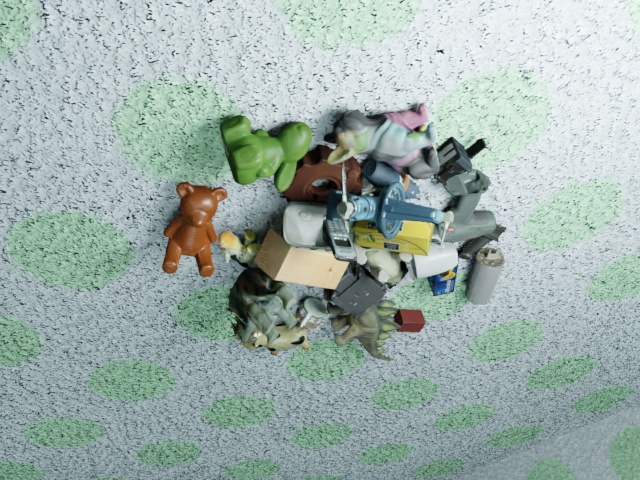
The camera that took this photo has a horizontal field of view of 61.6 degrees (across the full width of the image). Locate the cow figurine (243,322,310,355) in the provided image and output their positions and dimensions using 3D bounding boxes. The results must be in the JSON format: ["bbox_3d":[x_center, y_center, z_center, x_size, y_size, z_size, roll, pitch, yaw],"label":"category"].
[{"bbox_3d":[-0.134,0.282,1.568,0.195,0.085,0.127,-9,145,2],"label":"cow figurine"}]

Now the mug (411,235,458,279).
[{"bbox_3d":[0.273,0.033,1.290,0.107,0.081,0.109,-10,117,0],"label":"mug"}]

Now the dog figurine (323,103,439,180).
[{"bbox_3d":[0.121,-0.187,1.081,0.219,0.108,0.191,-11,142,7],"label":"dog figurine"}]

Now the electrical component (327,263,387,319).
[{"bbox_3d":[0.087,0.125,1.368,0.115,0.058,0.134,-44,124,12],"label":"electrical component"}]

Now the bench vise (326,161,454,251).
[{"bbox_3d":[0.141,-0.061,1.076,0.241,0.128,0.223,11,177,28],"label":"bench vise"}]

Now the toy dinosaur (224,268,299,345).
[{"bbox_3d":[-0.150,0.134,1.287,0.131,0.192,0.404,-42,163,-26],"label":"toy dinosaur"}]

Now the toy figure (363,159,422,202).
[{"bbox_3d":[0.163,-0.132,1.185,0.154,0.058,0.064,22,136,-37],"label":"toy figure"}]

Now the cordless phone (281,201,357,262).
[{"bbox_3d":[-0.003,-0.004,1.111,0.147,0.184,0.088,6,116,-15],"label":"cordless phone"}]

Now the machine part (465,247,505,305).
[{"bbox_3d":[0.455,0.102,1.489,0.079,0.079,0.243,-6,139,-5],"label":"machine part"}]

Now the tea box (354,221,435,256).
[{"bbox_3d":[0.172,-0.030,1.226,0.170,0.098,0.068,8,141,14],"label":"tea box"}]

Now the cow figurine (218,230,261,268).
[{"bbox_3d":[-0.178,0.030,1.292,0.167,0.068,0.098,19,136,-28],"label":"cow figurine"}]

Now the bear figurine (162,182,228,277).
[{"bbox_3d":[-0.270,-0.025,1.167,0.120,0.132,0.195,8,141,-23],"label":"bear figurine"}]

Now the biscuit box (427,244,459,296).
[{"bbox_3d":[0.325,0.080,1.427,0.063,0.059,0.202,-14,149,2],"label":"biscuit box"}]

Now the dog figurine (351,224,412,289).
[{"bbox_3d":[0.146,0.039,1.361,0.121,0.172,0.190,-30,169,-2],"label":"dog figurine"}]

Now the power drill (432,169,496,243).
[{"bbox_3d":[0.312,-0.064,1.274,0.232,0.086,0.207,-6,134,-3],"label":"power drill"}]

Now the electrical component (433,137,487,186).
[{"bbox_3d":[0.293,-0.178,1.145,0.047,0.075,0.119,28,130,-36],"label":"electrical component"}]

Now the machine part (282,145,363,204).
[{"bbox_3d":[0.004,-0.121,1.165,0.179,0.056,0.179,-5,139,-4],"label":"machine part"}]

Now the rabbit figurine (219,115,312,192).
[{"bbox_3d":[-0.092,-0.166,1.055,0.170,0.121,0.158,-20,143,-11],"label":"rabbit figurine"}]

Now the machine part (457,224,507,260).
[{"bbox_3d":[0.415,0.002,1.400,0.084,0.039,0.139,18,130,-35],"label":"machine part"}]

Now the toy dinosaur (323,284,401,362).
[{"bbox_3d":[0.129,0.237,1.552,0.199,0.105,0.470,-13,137,3],"label":"toy dinosaur"}]
